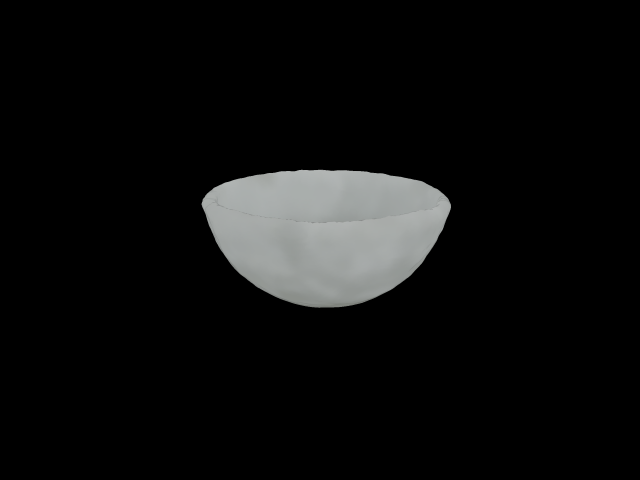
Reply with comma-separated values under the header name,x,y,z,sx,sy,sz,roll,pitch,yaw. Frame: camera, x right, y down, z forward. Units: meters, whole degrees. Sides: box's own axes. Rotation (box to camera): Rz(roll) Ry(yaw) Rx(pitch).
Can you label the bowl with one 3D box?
name,x,y,z,sx,sy,sz,roll,pitch,yaw
bowl,0.004,0.001,0.400,0.167,0.075,0.167,0,18,0
